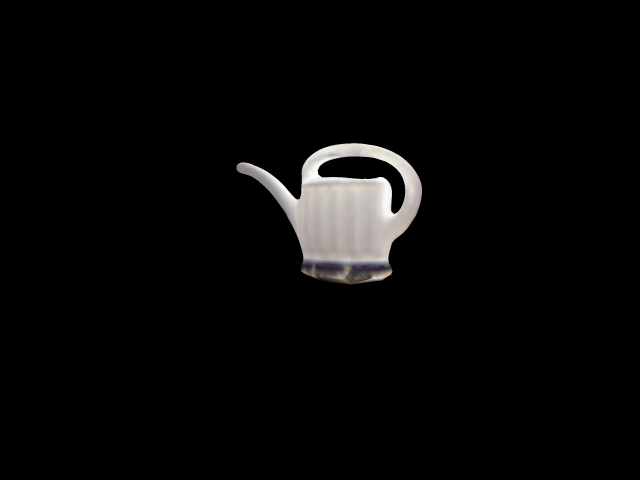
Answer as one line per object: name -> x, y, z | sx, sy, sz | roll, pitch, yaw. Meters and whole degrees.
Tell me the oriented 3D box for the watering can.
watering can -> 0.003, -0.043, 0.850 | 0.347, 0.224, 0.104 | 1, 1, 32
